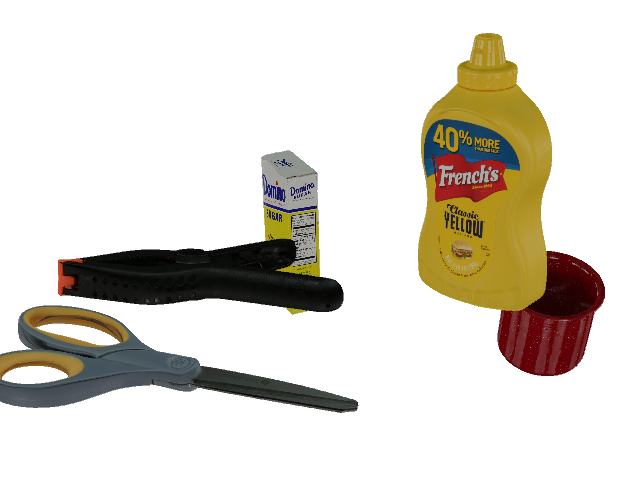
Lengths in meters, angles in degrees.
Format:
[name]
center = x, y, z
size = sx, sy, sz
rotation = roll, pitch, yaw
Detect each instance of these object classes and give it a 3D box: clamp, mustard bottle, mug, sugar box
[clamp]
center = -0.092, 0.028, 0.818
size = 0.209, 0.036, 0.165
rotation = -2, 11, -21
[mustard bottle]
center = 0.116, -0.050, 0.758
size = 0.096, 0.192, 0.058
rotation = 18, 30, 39
[mug]
center = 0.203, 0.062, 0.987
size = 0.093, 0.081, 0.117
rotation = -12, 41, -15
[sugar box]
center = -0.036, -0.010, 1.282
size = 0.048, 0.176, 0.093
rotation = -13, 25, -19

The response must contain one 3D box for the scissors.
[scissors]
center = -0.090, 0.075, 0.556
size = 0.202, 0.016, 0.096
rotation = 16, 29, 27
